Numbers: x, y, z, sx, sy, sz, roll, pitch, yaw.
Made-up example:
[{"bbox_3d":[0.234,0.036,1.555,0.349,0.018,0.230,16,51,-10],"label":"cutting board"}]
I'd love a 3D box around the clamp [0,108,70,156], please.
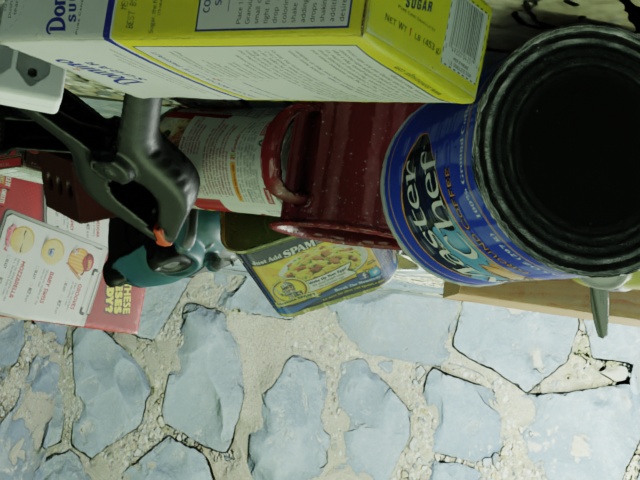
[{"bbox_3d":[-0.238,-0.082,0.812,0.164,0.036,0.210,4,-179,-42],"label":"clamp"}]

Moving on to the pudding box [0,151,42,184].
[{"bbox_3d":[-0.228,-0.068,0.948,0.113,0.039,0.090,14,172,-38],"label":"pudding box"}]

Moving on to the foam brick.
[{"bbox_3d":[-0.189,-0.049,0.870,0.051,0.053,0.078,-13,-162,-32],"label":"foam brick"}]

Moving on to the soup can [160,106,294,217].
[{"bbox_3d":[-0.051,-0.051,0.687,0.102,0.068,0.068,6,175,31],"label":"soup can"}]

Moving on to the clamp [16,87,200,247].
[{"bbox_3d":[-0.111,-0.056,0.620,0.120,0.039,0.171,6,150,34],"label":"clamp"}]

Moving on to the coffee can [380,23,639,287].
[{"bbox_3d":[0.095,-0.031,0.489,0.102,0.103,0.140,9,175,-11],"label":"coffee can"}]

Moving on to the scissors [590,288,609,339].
[{"bbox_3d":[0.237,0.019,0.841,0.096,0.016,0.201,-10,138,29],"label":"scissors"}]

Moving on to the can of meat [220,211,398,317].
[{"bbox_3d":[-0.005,0.001,0.728,0.102,0.057,0.084,-18,136,13],"label":"can of meat"}]

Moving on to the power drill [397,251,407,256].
[{"bbox_3d":[0.041,-0.006,1.121,0.184,0.057,0.188,12,172,-2],"label":"power drill"}]

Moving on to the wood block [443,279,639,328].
[{"bbox_3d":[0.223,0.022,0.956,0.206,0.090,0.091,9,175,-1],"label":"wood block"}]

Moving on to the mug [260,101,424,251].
[{"bbox_3d":[0.013,-0.042,0.606,0.117,0.081,0.093,12,173,-40],"label":"mug"}]

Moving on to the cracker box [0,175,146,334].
[{"bbox_3d":[-0.267,-0.001,1.047,0.072,0.164,0.213,7,175,42],"label":"cracker box"}]

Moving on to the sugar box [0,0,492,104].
[{"bbox_3d":[-0.032,-0.085,0.421,0.176,0.048,0.093,9,176,33],"label":"sugar box"}]
